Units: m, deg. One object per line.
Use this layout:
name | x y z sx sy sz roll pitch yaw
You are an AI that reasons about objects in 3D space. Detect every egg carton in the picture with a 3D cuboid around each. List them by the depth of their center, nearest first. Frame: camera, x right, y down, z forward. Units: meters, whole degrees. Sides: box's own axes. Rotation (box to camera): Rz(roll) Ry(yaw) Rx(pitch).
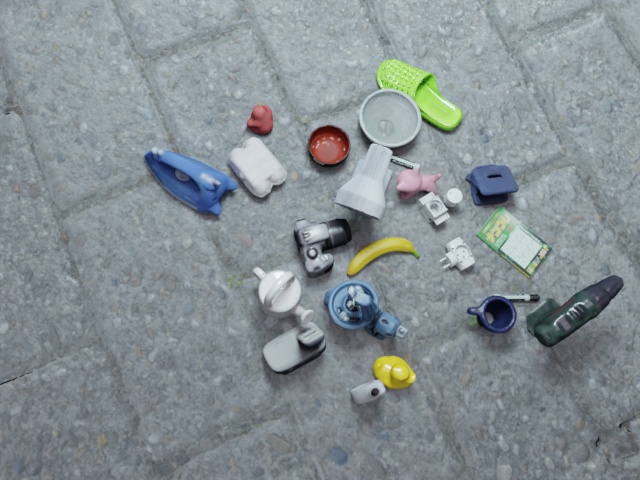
egg carton | -0.162 -0.187 1.472 0.107 0.069 0.150 -39 82 -13

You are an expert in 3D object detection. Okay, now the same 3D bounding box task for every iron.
iron | -0.339 -0.171 1.416 0.258 0.141 0.119 29 75 3

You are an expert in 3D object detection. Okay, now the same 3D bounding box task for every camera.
camera | 0.013 0.005 1.422 0.137 0.101 0.143 -16 78 -9

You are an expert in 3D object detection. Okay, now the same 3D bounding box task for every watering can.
watering can | -0.087 0.125 1.334 0.173 0.194 0.101 21 75 1

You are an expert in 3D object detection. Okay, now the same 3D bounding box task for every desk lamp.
desk lamp | 0.115 -0.135 1.407 0.118 0.213 0.203 21 75 1

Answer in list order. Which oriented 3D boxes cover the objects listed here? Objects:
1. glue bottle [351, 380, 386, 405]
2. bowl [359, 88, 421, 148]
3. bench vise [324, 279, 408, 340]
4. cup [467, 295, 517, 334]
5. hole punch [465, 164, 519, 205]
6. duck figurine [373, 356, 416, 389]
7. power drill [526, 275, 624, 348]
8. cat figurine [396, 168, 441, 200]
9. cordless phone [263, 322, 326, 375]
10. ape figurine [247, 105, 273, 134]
glue bottle | 0.116 0.346 1.306 0.078 0.173 0.037 -24 79 -10
bowl | 0.182 -0.313 1.530 0.167 0.074 0.167 1 76 -4
bench vise | 0.116 0.155 1.331 0.207 0.219 0.121 12 75 -1
cup | 0.411 0.187 1.412 0.118 0.095 0.092 7 75 -3
hole punch | 0.451 -0.153 1.504 0.108 0.091 0.101 -7 76 -6
duck figurine | 0.180 0.315 1.365 0.104 0.086 0.077 23 75 1
power drill | 0.591 0.173 1.372 0.230 0.208 0.075 -37 81 -12
cat figurine | 0.249 -0.151 1.472 0.128 0.117 0.067 -7 76 -6
cordless phone | -0.055 0.245 1.311 0.148 0.185 0.094 -31 80 -11
ape figurine | -0.156 -0.322 1.495 0.078 0.092 0.076 -26 79 -10
